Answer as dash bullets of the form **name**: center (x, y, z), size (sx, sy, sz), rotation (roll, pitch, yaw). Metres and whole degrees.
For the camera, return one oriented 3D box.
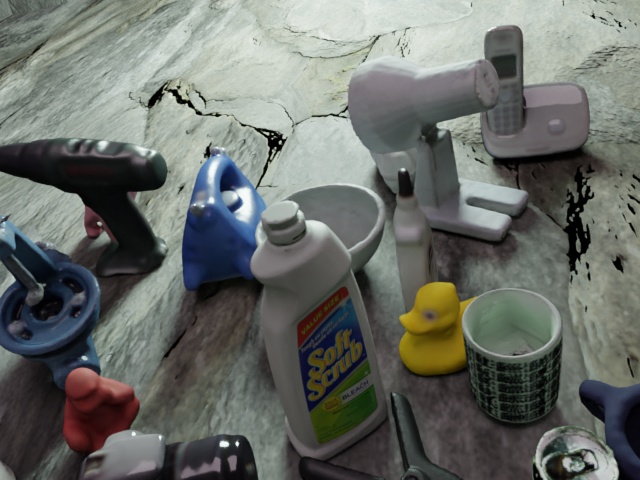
- **camera**: center (-0.125, 0.217, 0.476), size (0.137, 0.101, 0.143), rotation (-15, 37, 2)

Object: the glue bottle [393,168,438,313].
- **glue bottle**: center (0.100, -0.001, 0.613), size (0.037, 0.173, 0.078), rotation (-3, 39, 17)

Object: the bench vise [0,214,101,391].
- **bench vise**: center (-0.339, 0.050, 0.667), size (0.122, 0.220, 0.206), rotation (-37, 42, -25)

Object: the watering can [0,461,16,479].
- **watering can**: center (-0.363, 0.198, 0.509), size (0.172, 0.194, 0.101), rotation (-2, 39, 18)

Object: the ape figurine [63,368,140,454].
- **ape figurine**: center (-0.230, 0.168, 0.583), size (0.078, 0.092, 0.076), rotation (-28, 39, -15)

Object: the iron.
- **iron**: center (-0.135, -0.053, 0.790), size (0.118, 0.142, 0.258), rotation (-11, 37, 6)

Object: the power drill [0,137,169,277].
- **power drill**: center (-0.307, -0.050, 0.793), size (0.229, 0.209, 0.075), rotation (-6, 38, 12)

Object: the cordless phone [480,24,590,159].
- **cordless phone**: center (0.296, -0.209, 0.798), size (0.147, 0.185, 0.094), rotation (-5, 38, 14)

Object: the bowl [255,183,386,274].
- **bowl**: center (0.007, 0.003, 0.724), size (0.167, 0.075, 0.167), rotation (-10, 37, 8)

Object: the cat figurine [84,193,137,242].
- **cat figurine**: center (-0.330, -0.059, 0.888), size (0.127, 0.118, 0.067), rotation (11, 45, 31)

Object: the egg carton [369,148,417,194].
- **egg carton**: center (0.130, -0.134, 0.858), size (0.107, 0.069, 0.150), rotation (-17, 37, -1)

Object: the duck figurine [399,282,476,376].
- **duck figurine**: center (0.124, 0.078, 0.576), size (0.104, 0.086, 0.077), rotation (-24, 38, -11)

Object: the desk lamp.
- **desk lamp**: center (0.149, -0.127, 0.722), size (0.202, 0.214, 0.118), rotation (15, 47, 34)

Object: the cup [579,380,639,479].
- **cup**: center (0.243, 0.160, 0.420), size (0.092, 0.095, 0.117), rotation (-35, 41, -23)
